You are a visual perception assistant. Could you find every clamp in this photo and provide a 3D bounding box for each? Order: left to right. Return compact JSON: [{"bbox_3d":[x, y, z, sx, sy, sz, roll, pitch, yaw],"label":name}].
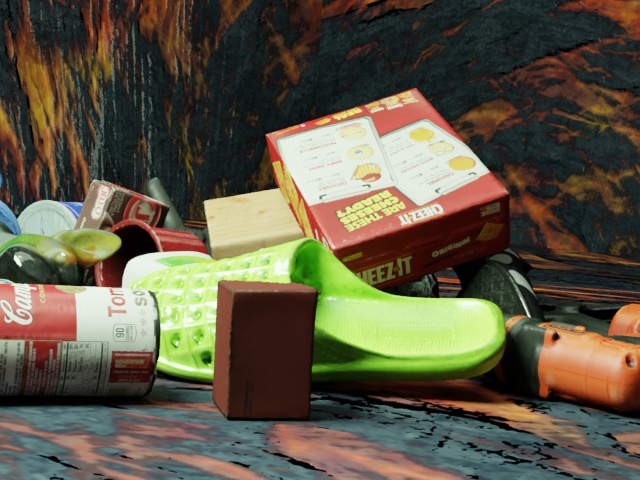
[{"bbox_3d":[-0.137,0.003,1.194,0.120,0.171,0.039,6,-42,-16],"label":"clamp"},{"bbox_3d":[0.259,0.079,1.053,0.164,0.036,0.210,-9,9,-42],"label":"clamp"}]

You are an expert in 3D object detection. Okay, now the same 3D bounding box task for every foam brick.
[{"bbox_3d":[-0.034,0.064,0.639,0.053,0.078,0.051,3,5,-15],"label":"foam brick"}]

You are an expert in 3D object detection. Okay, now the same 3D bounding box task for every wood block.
[{"bbox_3d":[-0.007,0.001,1.086,0.206,0.091,0.090,-10,33,-5],"label":"wood block"}]

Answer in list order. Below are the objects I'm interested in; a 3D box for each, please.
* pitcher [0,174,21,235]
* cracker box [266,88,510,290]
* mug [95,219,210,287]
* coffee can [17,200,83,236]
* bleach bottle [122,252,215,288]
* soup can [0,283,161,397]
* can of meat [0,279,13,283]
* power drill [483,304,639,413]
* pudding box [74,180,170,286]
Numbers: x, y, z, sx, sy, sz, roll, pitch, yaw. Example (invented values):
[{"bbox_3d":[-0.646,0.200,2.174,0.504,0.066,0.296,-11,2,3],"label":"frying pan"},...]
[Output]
[{"bbox_3d":[-0.417,-0.018,1.165,0.144,0.149,0.243,1,7,-41],"label":"pitcher"},{"bbox_3d":[0.058,-0.048,0.999,0.164,0.072,0.214,-18,38,-9],"label":"cracker box"},{"bbox_3d":[-0.153,0.032,1.054,0.117,0.093,0.081,15,5,35],"label":"mug"},{"bbox_3d":[-0.255,0.009,1.184,0.103,0.103,0.140,6,3,31],"label":"coffee can"},{"bbox_3d":[-0.060,0.058,0.888,0.102,0.068,0.251,-1,8,-42],"label":"bleach bottle"},{"bbox_3d":[-0.153,0.061,0.645,0.102,0.068,0.069,3,3,-21],"label":"soup can"},{"bbox_3d":[-0.275,0.052,0.767,0.102,0.057,0.084,5,1,10],"label":"can of meat"},{"bbox_3d":[0.205,0.083,0.806,0.187,0.057,0.185,-2,10,-40],"label":"power drill"},{"bbox_3d":[-0.212,0.003,1.097,0.039,0.113,0.089,24,3,34],"label":"pudding box"}]
